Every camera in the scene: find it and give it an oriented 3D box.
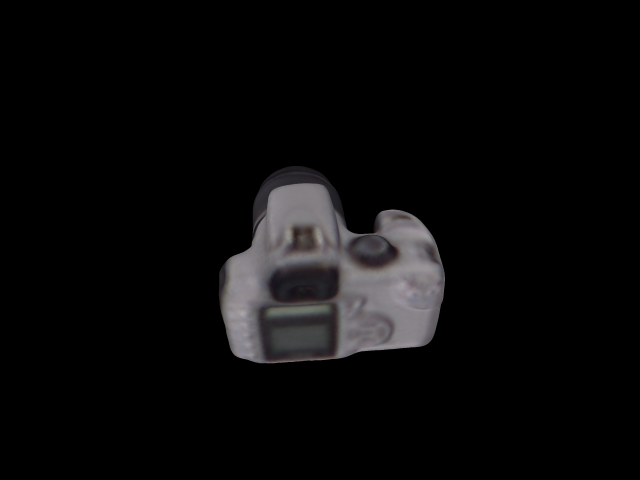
[{"bbox_3d":[0.004,0.001,0.400,0.143,0.101,0.136,-4,43,-4],"label":"camera"}]
